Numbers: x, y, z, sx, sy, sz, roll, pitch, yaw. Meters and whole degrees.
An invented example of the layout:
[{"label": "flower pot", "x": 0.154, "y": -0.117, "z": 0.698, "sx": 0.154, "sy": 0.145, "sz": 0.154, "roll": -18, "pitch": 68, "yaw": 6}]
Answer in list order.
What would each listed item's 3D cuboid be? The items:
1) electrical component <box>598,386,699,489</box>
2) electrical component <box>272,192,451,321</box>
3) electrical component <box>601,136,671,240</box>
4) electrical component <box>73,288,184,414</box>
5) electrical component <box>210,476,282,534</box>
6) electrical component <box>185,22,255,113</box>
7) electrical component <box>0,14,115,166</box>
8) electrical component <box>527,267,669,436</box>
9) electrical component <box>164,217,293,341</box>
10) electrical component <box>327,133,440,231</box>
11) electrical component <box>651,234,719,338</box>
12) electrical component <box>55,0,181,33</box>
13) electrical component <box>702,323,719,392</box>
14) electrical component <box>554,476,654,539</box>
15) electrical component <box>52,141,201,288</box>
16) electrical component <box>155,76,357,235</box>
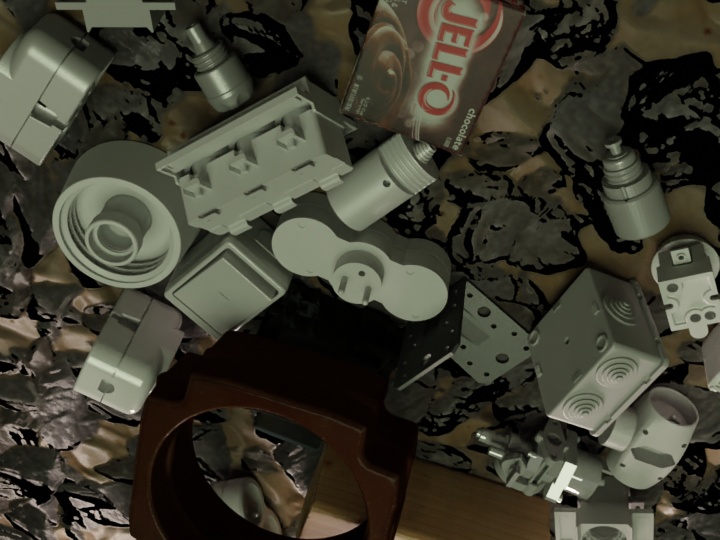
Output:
[{"label": "electrical component", "x": 0.218, "y": 0.130, "z": 0.867, "sx": 0.079, "sy": 0.043, "sz": 0.077, "roll": 20, "pitch": 126, "yaw": -3}, {"label": "electrical component", "x": 0.000, "y": 0.000, "z": 0.796, "sx": 0.138, "sy": 0.073, "sz": 0.052, "roll": 23, "pitch": 125, "yaw": -6}, {"label": "electrical component", "x": 0.187, "y": -0.057, "z": 0.744, "sx": 0.040, "sy": 0.040, "sz": 0.078, "roll": -17, "pitch": 120, "yaw": 20}, {"label": "electrical component", "x": -0.181, "y": 0.065, "z": 0.862, "sx": 0.059, "sy": 0.095, "sz": 0.053, "roll": 27, "pitch": 125, "yaw": -9}, {"label": "electrical component", "x": -0.117, "y": 0.254, "z": 1.009, "sx": 0.074, "sy": 0.052, "sz": 0.138, "roll": -12, "pitch": 122, "yaw": 18}, {"label": "electrical component", "x": -0.100, "y": -0.141, "z": 0.740, "sx": 0.035, "sy": 0.035, "sz": 0.061, "roll": -20, "pitch": 117, "yaw": 22}, {"label": "electrical component", "x": -0.225, "y": -0.129, "z": 0.758, "sx": 0.059, "sy": 0.053, "sz": 0.095, "roll": 35, "pitch": 123, "yaw": -14}, {"label": "electrical component", "x": 0.171, "y": 0.059, "z": 0.793, "sx": 0.048, "sy": 0.099, "sz": 0.099, "roll": 19, "pitch": 127, "yaw": -21}, {"label": "electrical component", "x": -0.104, "y": 0.009, "z": 0.829, "sx": 0.096, "sy": 0.061, "sz": 0.062, "roll": -36, "pitch": 112, "yaw": 29}, {"label": "electrical component", "x": 0.020, "y": -0.067, "z": 0.765, "sx": 0.081, "sy": 0.043, "sz": 0.043, "roll": -33, "pitch": 113, "yaw": 28}, {"label": "electrical component", "x": 0.235, "y": 0.006, "z": 0.770, "sx": 0.048, "sy": 0.055, "sz": 0.066, "roll": -13, "pitch": 122, "yaw": 19}, {"label": "electrical component", "x": -0.157, "y": -0.193, "z": 0.705, "sx": 0.081, "sy": 0.042, "sz": 0.063, "roll": 2, "pitch": 130, "yaw": 6}, {"label": "electrical component", "x": 0.297, "y": 0.058, "z": 0.792, "sx": 0.062, "sy": 0.061, "sz": 0.096, "roll": 23, "pitch": 125, "yaw": -6}, {"label": "electrical component", "x": 0.206, "y": 0.209, "z": 0.912, "sx": 0.081, "sy": 0.063, "sz": 0.042, "roll": -1, "pitch": 124, "yaw": 11}, {"label": "electrical component", "x": -0.178, "y": -0.036, "z": 0.812, "sx": 0.108, "sy": 0.060, "sz": 0.108, "roll": 5, "pitch": 125, "yaw": 7}, {"label": "electrical component", "x": -0.069, "y": -0.075, "z": 0.754, "sx": 0.121, "sy": 0.063, "sz": 0.079, "roll": -24, "pitch": 159, "yaw": 24}]
